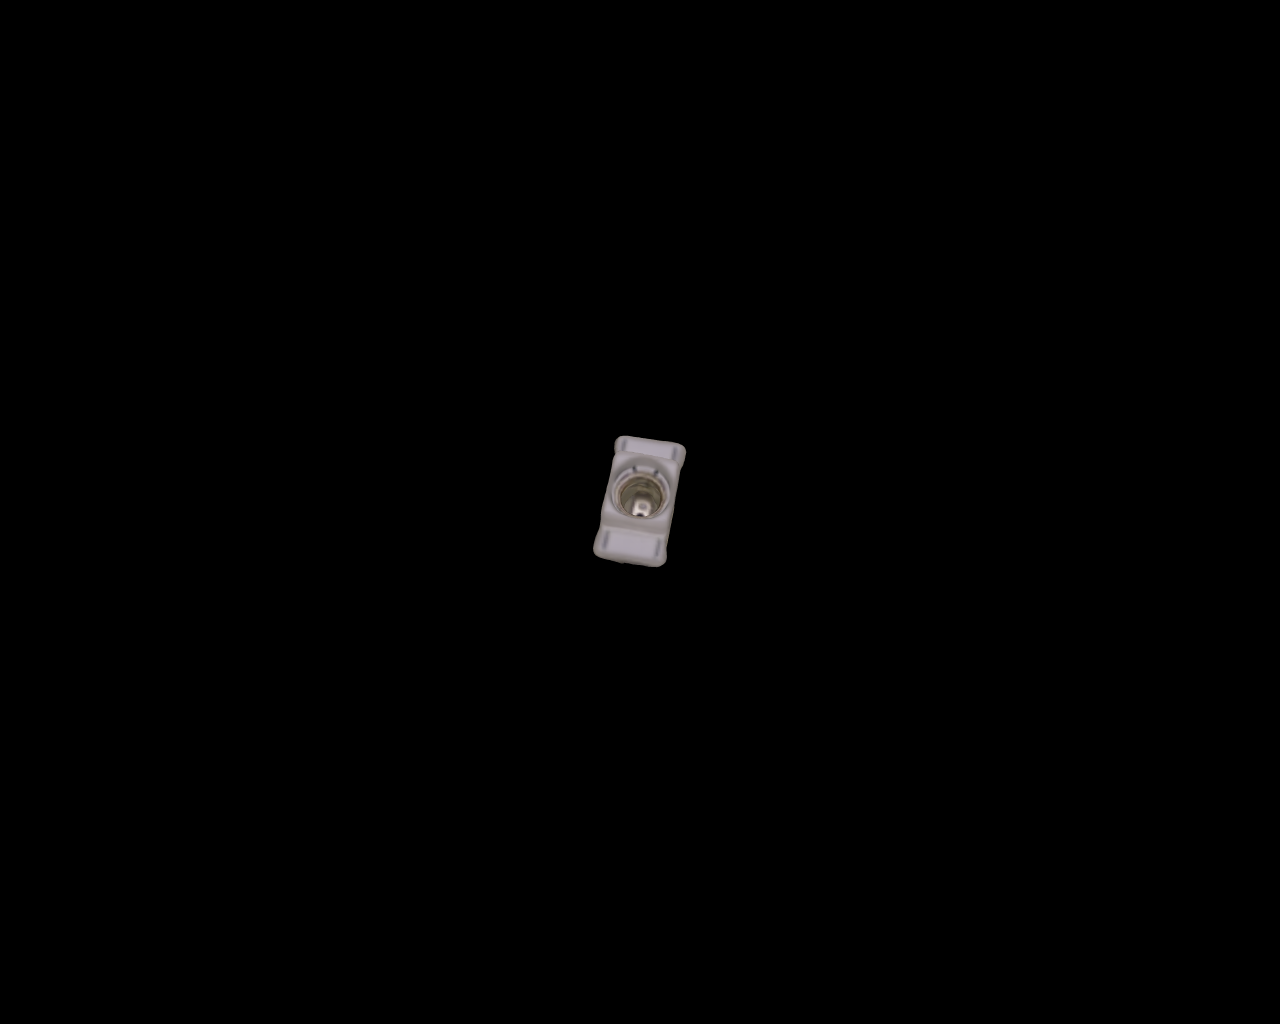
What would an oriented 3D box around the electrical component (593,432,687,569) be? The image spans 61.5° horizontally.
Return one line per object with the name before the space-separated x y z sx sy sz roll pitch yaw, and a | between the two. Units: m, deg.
electrical component | 0.001 -0.003 0.650 0.042 0.081 0.063 11 -24 5
